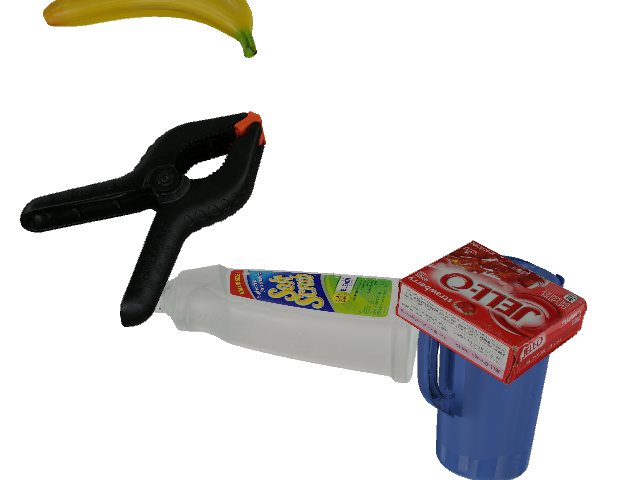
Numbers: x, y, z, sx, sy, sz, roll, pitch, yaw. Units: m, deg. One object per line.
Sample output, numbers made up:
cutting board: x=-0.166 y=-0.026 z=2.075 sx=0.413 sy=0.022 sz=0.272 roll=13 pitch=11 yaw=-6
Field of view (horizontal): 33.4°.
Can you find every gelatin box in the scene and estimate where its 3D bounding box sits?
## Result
gelatin box: x=0.102 y=0.040 z=0.641 sx=0.073 sy=0.030 sz=0.089 roll=-25 pitch=43 yaw=-39

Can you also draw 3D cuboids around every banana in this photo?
banana: x=-0.138 y=-0.200 z=0.911 sx=0.198 sy=0.069 sz=0.037 roll=10 pitch=-42 yaw=15

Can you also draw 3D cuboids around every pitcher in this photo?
pitcher: x=0.185 y=0.146 z=1.204 sx=0.149 sy=0.243 sz=0.145 roll=7 pitch=17 yaw=10

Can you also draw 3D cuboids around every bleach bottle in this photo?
bleach bottle: x=-0.038 y=0.067 z=0.962 sx=0.251 sy=0.068 sz=0.102 roll=5 pitch=29 yaw=8

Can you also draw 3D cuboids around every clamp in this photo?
clamp: x=-0.111 y=-0.032 z=0.709 sx=0.120 sy=0.171 sz=0.039 roll=34 pitch=-28 yaw=16
